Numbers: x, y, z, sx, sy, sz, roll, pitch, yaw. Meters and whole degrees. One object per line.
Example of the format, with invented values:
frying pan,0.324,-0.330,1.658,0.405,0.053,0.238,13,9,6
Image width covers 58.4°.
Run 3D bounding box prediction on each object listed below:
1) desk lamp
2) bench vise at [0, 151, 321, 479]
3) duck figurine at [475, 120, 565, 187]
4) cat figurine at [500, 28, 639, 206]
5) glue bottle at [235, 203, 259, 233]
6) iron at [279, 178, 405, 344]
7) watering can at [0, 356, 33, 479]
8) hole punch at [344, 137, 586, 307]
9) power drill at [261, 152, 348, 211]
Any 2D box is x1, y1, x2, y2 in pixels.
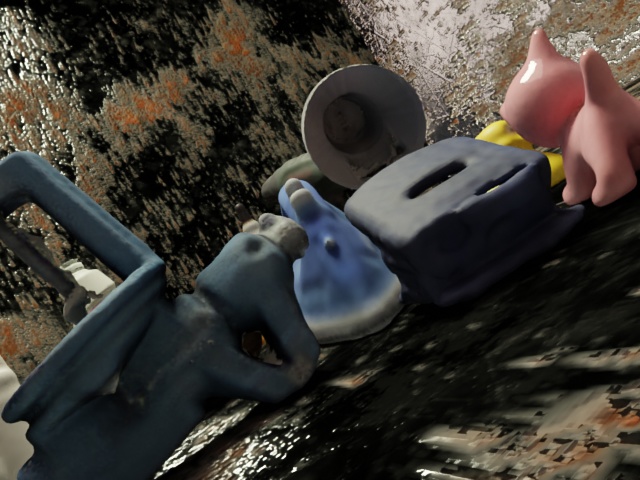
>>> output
desk lamp,0.066,-0.076,0.627,0.118,0.213,0.203,-32,-1,3
bench vise,-0.118,0.028,0.359,0.208,0.219,0.121,-31,-1,-37
duck figurine,0.192,-0.079,0.593,0.104,0.086,0.078,-32,-1,16
cat figurine,0.166,-0.086,0.376,0.067,0.117,0.128,-32,-1,6
glue bottle,-0.061,0.029,0.730,0.078,0.173,0.037,-31,-1,-44
iron,0.005,0.002,0.503,0.118,0.141,0.258,-31,-1,-3
watering can,-0.268,0.137,0.426,0.172,0.194,0.101,-32,-1,42
hole punch,0.082,-0.020,0.349,0.109,0.091,0.101,-31,-1,-10
power drill,0.010,-0.033,0.835,0.076,0.208,0.229,-31,-1,-33
